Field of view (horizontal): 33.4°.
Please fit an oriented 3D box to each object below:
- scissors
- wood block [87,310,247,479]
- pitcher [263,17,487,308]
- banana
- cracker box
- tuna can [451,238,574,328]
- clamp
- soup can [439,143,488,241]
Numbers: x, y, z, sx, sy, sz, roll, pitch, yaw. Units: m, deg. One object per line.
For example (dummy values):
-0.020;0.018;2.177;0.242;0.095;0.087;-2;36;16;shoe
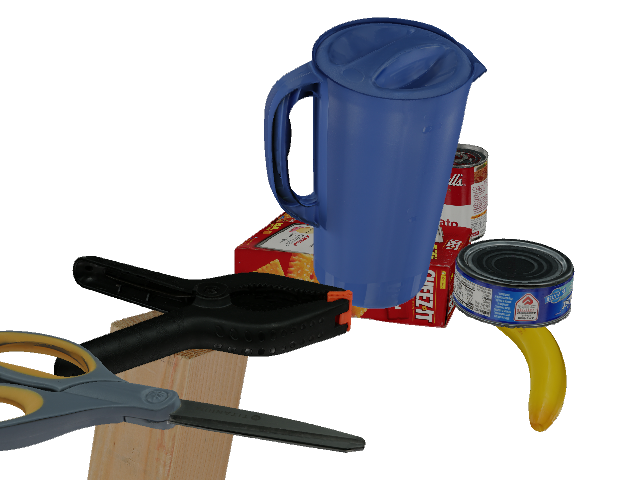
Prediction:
-0.090;0.081;0.475;0.202;0.016;0.096;15;27;26;scissors
-0.137;0.173;0.933;0.090;0.206;0.090;20;18;28;wood block
0.042;-0.059;0.929;0.149;0.243;0.144;19;41;18;pitcher
0.223;0.127;1.135;0.069;0.037;0.198;-26;34;2;banana
0.038;0.028;1.094;0.214;0.072;0.164;6;15;15;cracker box
0.139;0.029;0.770;0.086;0.034;0.086;1;23;-1;tuna can
-0.084;0.047;0.759;0.209;0.036;0.165;-3;25;-14;clamp
0.165;-0.057;1.277;0.068;0.102;0.068;-2;27;1;soup can
